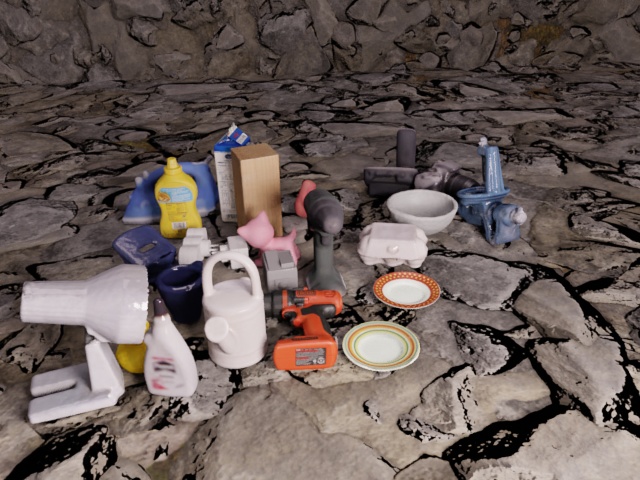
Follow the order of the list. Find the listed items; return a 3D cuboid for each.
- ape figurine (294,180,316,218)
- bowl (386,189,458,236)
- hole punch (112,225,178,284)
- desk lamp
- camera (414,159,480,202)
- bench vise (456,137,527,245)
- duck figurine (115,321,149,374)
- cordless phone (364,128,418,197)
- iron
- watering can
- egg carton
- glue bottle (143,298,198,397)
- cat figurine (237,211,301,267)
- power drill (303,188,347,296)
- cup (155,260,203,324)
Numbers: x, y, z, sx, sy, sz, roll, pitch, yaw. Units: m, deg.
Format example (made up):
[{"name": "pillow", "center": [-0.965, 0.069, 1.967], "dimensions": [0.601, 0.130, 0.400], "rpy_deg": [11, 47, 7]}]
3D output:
[{"name": "ape figurine", "center": [-0.028, -0.106, 1.442], "dimensions": [0.076, 0.092, 0.078], "rpy_deg": [1, 28, 5]}, {"name": "bowl", "center": [0.239, -0.056, 1.357], "dimensions": [0.167, 0.075, 0.167], "rpy_deg": [-1, 28, 1]}, {"name": "hole punch", "center": [-0.363, 0.028, 1.203], "dimensions": [0.100, 0.091, 0.109], "rpy_deg": [15, 32, 28]}, {"name": "desk lamp", "center": [-0.346, 0.144, 0.853], "dimensions": [0.203, 0.214, 0.117], "rpy_deg": [-11, 30, -18]}, {"name": "camera", "center": [0.338, -0.146, 1.494], "dimensions": [0.143, 0.101, 0.136], "rpy_deg": [-22, 34, -34]}, {"name": "bench vise", "center": [0.404, -0.114, 1.306], "dimensions": [0.122, 0.220, 0.206], "rpy_deg": [-22, 34, -34]}, {"name": "duck figurine", "center": [-0.304, 0.163, 0.952], "dimensions": [0.078, 0.086, 0.104], "rpy_deg": [-17, 32, -27]}, {"name": "cordless phone", "center": [0.191, -0.212, 1.535], "dimensions": [0.147, 0.185, 0.094], "rpy_deg": [1, 28, 5]}, {"name": "iron", "center": [-0.377, -0.129, 1.446], "dimensions": [0.259, 0.141, 0.118], "rpy_deg": [-13, 30, -21]}, {"name": "watering can", "center": [-0.140, 0.109, 0.933], "dimensions": [0.101, 0.194, 0.172], "rpy_deg": [-8, 29, -12]}, {"name": "egg carton", "center": [0.157, 0.011, 1.238], "dimensions": [0.150, 0.069, 0.107], "rpy_deg": [3, 28, 7]}, {"name": "glue bottle", "center": [-0.232, 0.160, 0.861], "dimensions": [0.078, 0.173, 0.037], "rpy_deg": [1, 28, 4]}, {"name": "cat figurine", "center": [-0.108, -0.004, 1.226], "dimensions": [0.127, 0.118, 0.067], "rpy_deg": [2, 28, 6]}, {"name": "power drill", "center": [0.010, 0.004, 1.109], "dimensions": [0.075, 0.208, 0.229], "rpy_deg": [-6, 28, -8]}, {"name": "cup", "center": [-0.245, 0.099, 1.061], "dimensions": [0.091, 0.095, 0.118], "rpy_deg": [6, 29, 14]}]
